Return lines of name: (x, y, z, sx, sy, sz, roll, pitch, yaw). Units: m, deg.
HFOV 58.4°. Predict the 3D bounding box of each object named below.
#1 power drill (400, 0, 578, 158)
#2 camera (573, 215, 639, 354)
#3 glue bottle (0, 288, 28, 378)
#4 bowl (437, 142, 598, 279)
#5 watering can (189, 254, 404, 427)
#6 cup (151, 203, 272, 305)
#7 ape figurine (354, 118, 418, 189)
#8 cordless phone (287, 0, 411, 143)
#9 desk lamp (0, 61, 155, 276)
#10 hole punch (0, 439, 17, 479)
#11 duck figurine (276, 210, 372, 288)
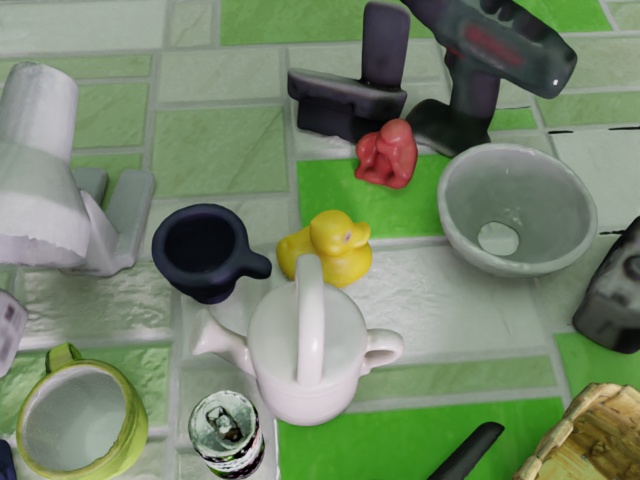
power drill: (0.157, -0.196, 0.650, 0.229, 0.208, 0.076, 27, 62, 14)
camera: (0.352, 0.050, 0.569, 0.136, 0.101, 0.143, 34, 64, 18)
glue bottle: (-0.316, 0.060, 0.502, 0.037, 0.173, 0.078, 5, 59, 2)
bowl: (0.203, -0.021, 0.624, 0.167, 0.075, 0.167, 1, 59, -1)
watering can: (-0.018, 0.086, 0.482, 0.173, 0.194, 0.100, -18, 61, -12)
cup: (-0.101, 0.028, 0.573, 0.117, 0.095, 0.092, 16, 60, 8)
ape figurine: (0.082, -0.104, 0.660, 0.076, 0.092, 0.077, -22, 62, -14)
cordless phone: (0.035, -0.209, 0.668, 0.147, 0.185, 0.094, 11, 59, 5)
desk lamp: (-0.251, -0.044, 0.544, 0.118, 0.213, 0.203, 3, 59, 1)
hole punch: (-0.304, 0.212, 0.458, 0.109, 0.091, 0.101, -23, 62, -14)
duck figurine: (0.005, 0.002, 0.597, 0.104, 0.086, 0.077, -2, 59, -3)
